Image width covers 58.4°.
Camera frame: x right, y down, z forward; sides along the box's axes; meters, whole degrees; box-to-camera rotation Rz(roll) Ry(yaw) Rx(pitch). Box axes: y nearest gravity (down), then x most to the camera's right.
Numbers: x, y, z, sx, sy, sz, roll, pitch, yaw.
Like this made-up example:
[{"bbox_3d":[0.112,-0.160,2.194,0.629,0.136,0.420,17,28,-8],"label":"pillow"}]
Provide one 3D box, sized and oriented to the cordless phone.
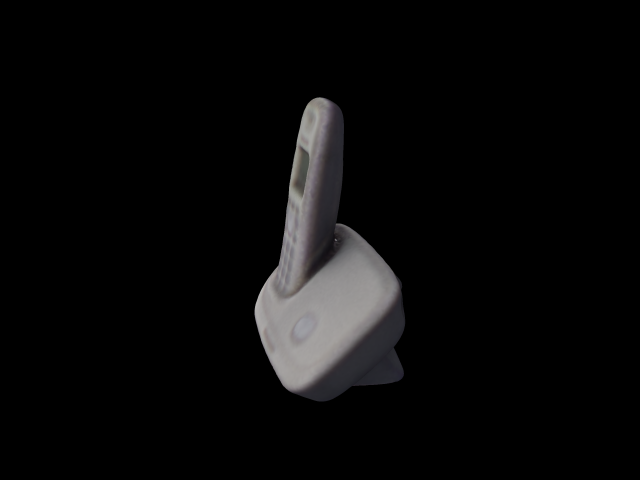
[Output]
[{"bbox_3d":[0.004,0.001,0.400,0.094,0.185,0.147,-8,24,-18],"label":"cordless phone"}]
